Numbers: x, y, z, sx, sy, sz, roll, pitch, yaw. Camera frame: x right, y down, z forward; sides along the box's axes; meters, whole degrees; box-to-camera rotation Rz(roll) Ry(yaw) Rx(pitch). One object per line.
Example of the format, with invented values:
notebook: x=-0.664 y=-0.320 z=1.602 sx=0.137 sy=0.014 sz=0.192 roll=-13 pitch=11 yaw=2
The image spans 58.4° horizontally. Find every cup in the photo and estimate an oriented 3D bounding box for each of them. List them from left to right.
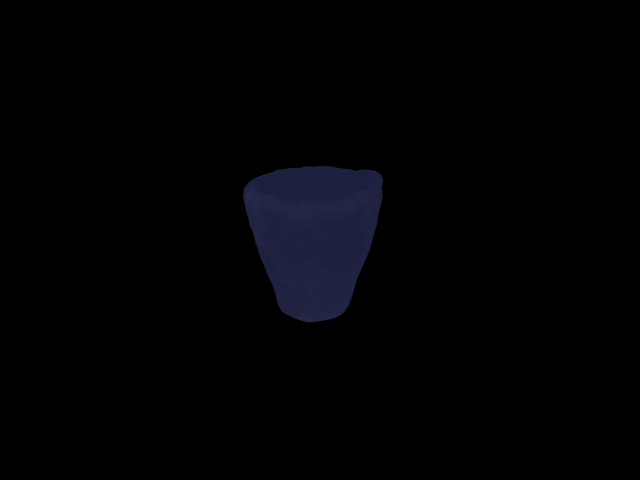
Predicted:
cup: x=0.004 y=0.001 z=0.400 sx=0.091 sy=0.095 sz=0.118 roll=17 pitch=28 yaw=37
